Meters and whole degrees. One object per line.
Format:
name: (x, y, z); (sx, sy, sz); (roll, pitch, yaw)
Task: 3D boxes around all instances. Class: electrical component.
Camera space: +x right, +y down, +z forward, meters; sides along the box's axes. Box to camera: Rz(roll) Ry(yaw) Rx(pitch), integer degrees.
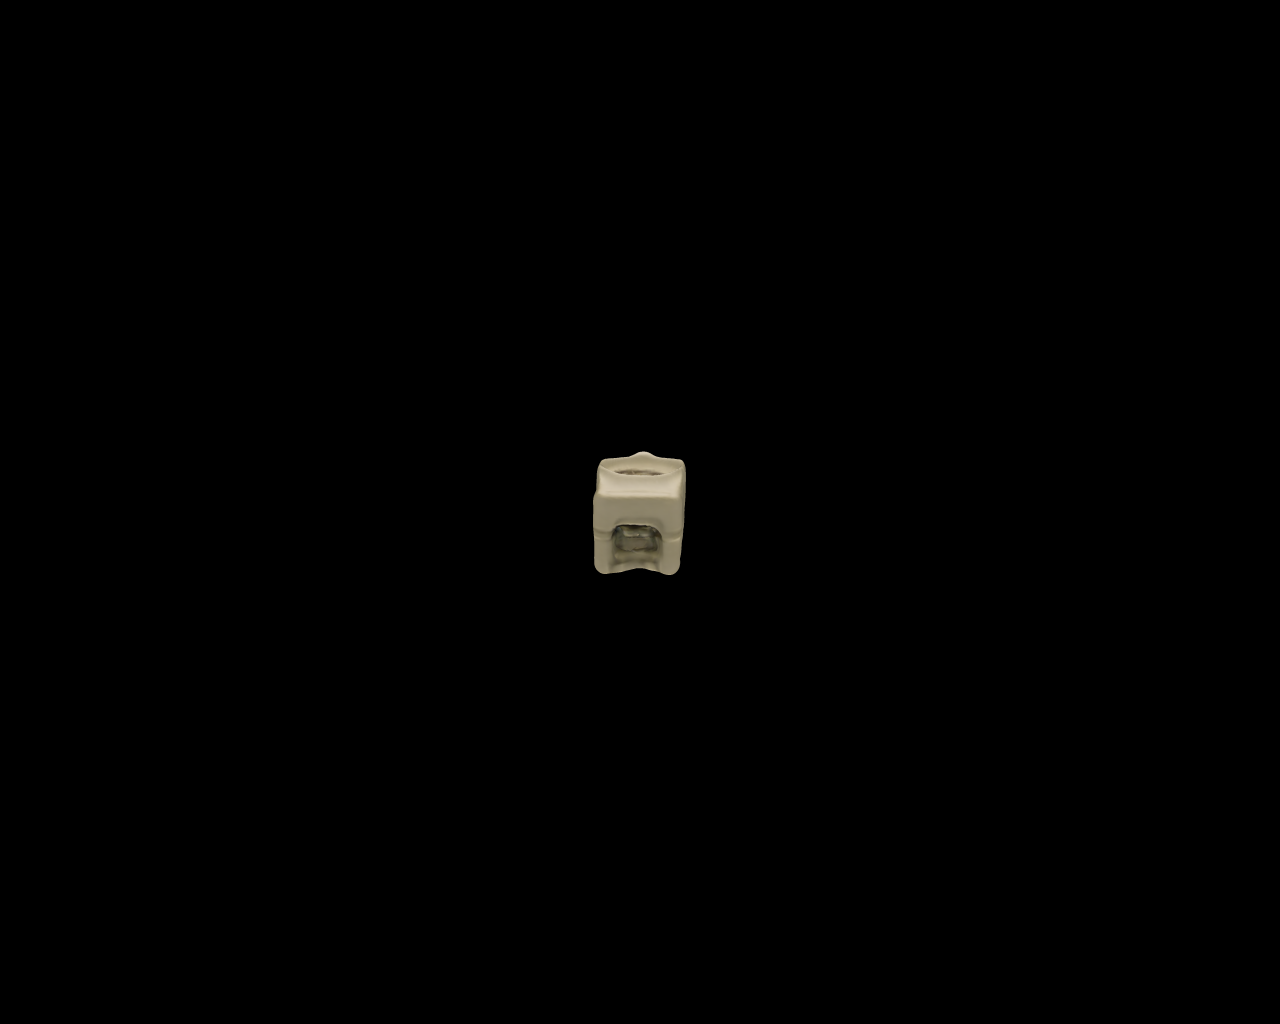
electrical component: (0.001, -0.003, 0.650); (0.050, 0.055, 0.089); (1, 16, 4)
